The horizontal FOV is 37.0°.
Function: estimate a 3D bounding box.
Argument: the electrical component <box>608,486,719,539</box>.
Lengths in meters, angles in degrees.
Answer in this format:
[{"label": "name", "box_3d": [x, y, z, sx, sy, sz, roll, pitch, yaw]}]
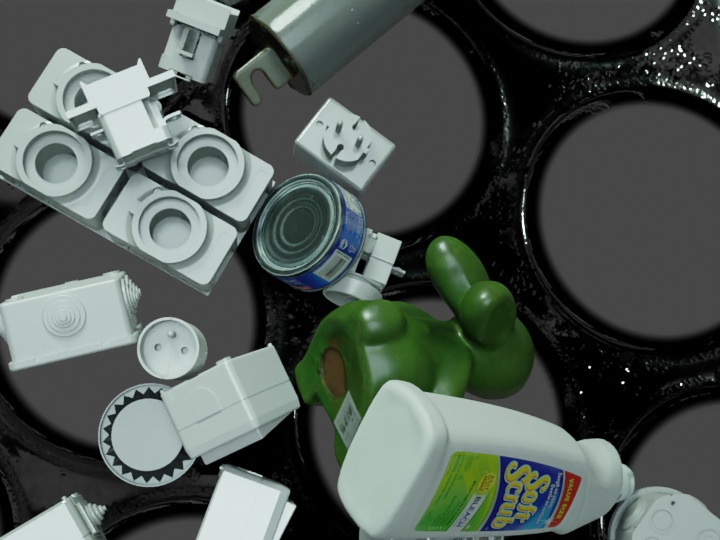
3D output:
[{"label": "electrical component", "box_3d": [0.234, 0.207, 0.820, 0.080, 0.051, 0.080, 1, 81, -6]}]

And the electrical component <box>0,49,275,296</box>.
[{"label": "electrical component", "box_3d": [-0.171, -0.075, 0.818, 0.186, 0.060, 0.105, 30, 79, -1]}]

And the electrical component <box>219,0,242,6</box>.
[{"label": "electrical component", "box_3d": [-0.110, -0.246, 0.859, 0.045, 0.045, 0.055, -40, 87, -10]}]

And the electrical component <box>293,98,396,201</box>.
[{"label": "electrical component", "box_3d": [-0.011, -0.097, 0.830, 0.066, 0.076, 0.047, 37, 79, 0]}]

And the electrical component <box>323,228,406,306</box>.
[{"label": "electrical component", "box_3d": [0.000, 0.000, 0.832, 0.066, 0.048, 0.055, 21, 72, -2]}]

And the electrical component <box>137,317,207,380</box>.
[{"label": "electrical component", "box_3d": [-0.135, 0.059, 0.790, 0.043, 0.081, 0.043, 0, 84, -1]}]

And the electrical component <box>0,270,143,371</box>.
[{"label": "electrical component", "box_3d": [-0.208, 0.034, 0.779, 0.100, 0.100, 0.048, -13, 96, -8]}]

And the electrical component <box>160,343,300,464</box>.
[{"label": "electrical component", "box_3d": [-0.089, 0.097, 0.786, 0.062, 0.096, 0.061, -27, 85, 19]}]

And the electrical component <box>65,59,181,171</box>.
[{"label": "electrical component", "box_3d": [-0.165, -0.109, 0.771, 0.081, 0.042, 0.063, -24, 86, -8]}]

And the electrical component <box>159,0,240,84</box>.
[{"label": "electrical component", "box_3d": [-0.126, -0.179, 0.836, 0.042, 0.081, 0.063, 22, 102, -2]}]

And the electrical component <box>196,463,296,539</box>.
[{"label": "electrical component", "box_3d": [-0.089, 0.195, 0.783, 0.061, 0.061, 0.096, 21, 80, -2]}]

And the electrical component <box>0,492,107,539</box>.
[{"label": "electrical component", "box_3d": [-0.220, 0.203, 0.769, 0.096, 0.061, 0.061, -30, 85, -10]}]

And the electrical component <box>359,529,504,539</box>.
[{"label": "electrical component", "box_3d": [0.056, 0.199, 0.809, 0.099, 0.064, 0.099, 5, 74, -17]}]
